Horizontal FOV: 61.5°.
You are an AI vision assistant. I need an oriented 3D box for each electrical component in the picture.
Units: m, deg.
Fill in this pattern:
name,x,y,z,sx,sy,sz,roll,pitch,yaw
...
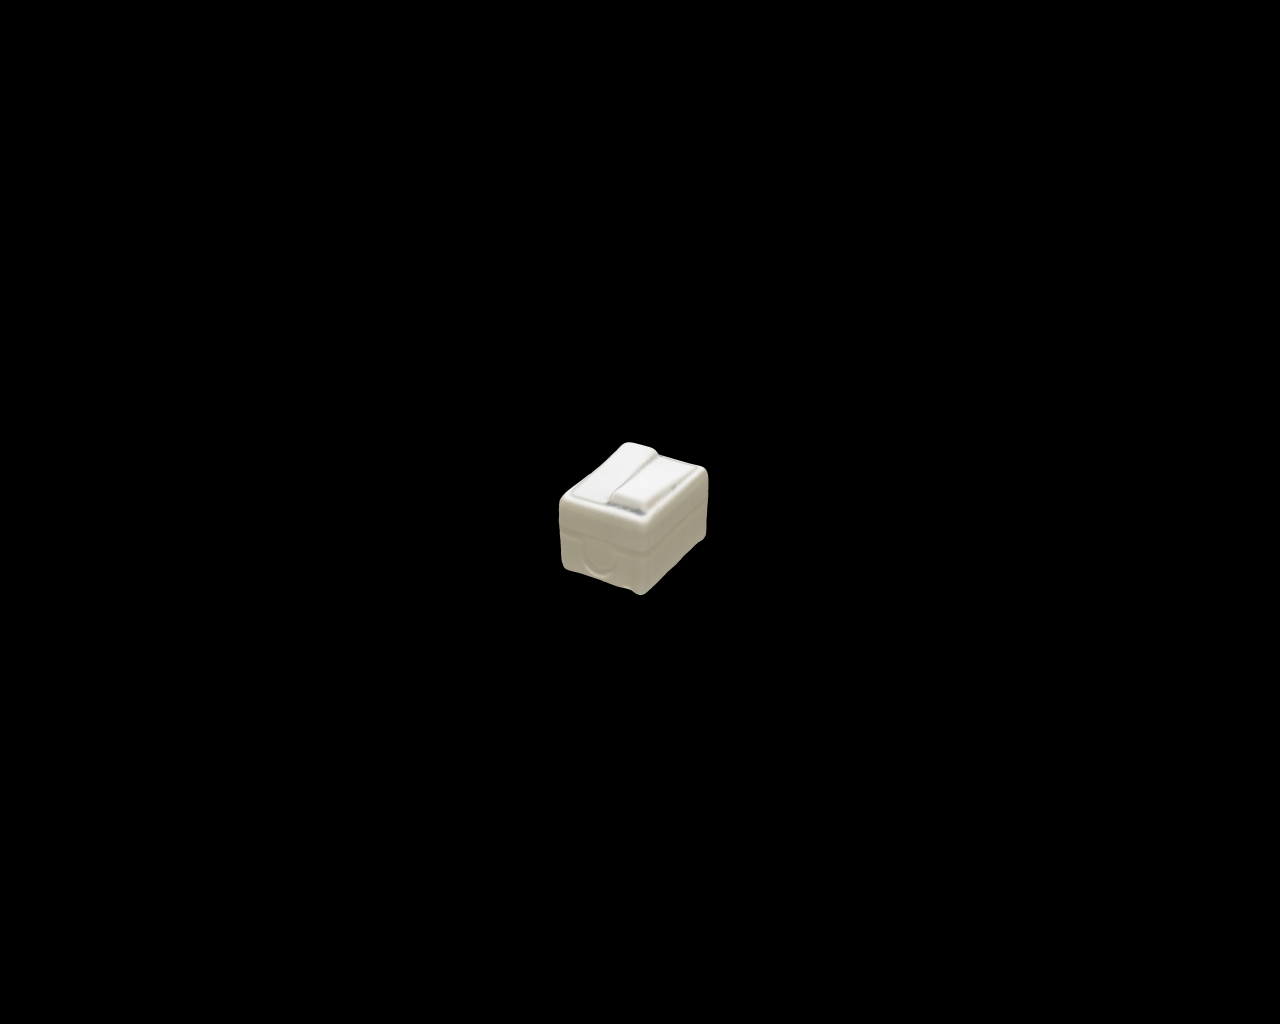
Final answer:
name,x,y,z,sx,sy,sz,roll,pitch,yaw
electrical component,0.001,-0.003,0.650,0.062,0.061,0.096,18,36,27
